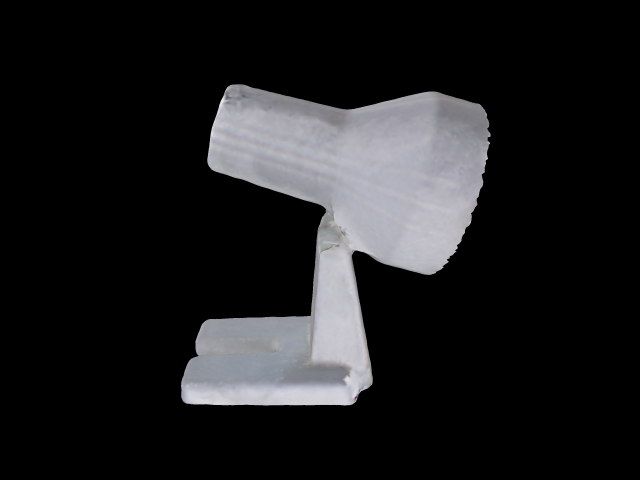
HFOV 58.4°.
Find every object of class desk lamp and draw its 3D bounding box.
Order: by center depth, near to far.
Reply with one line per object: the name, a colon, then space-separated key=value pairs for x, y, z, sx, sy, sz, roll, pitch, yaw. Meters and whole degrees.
desk lamp: x=0.004 y=0.001 z=0.400 sx=0.203 sy=0.214 sz=0.118 roll=-1 pitch=19 yaw=-2
